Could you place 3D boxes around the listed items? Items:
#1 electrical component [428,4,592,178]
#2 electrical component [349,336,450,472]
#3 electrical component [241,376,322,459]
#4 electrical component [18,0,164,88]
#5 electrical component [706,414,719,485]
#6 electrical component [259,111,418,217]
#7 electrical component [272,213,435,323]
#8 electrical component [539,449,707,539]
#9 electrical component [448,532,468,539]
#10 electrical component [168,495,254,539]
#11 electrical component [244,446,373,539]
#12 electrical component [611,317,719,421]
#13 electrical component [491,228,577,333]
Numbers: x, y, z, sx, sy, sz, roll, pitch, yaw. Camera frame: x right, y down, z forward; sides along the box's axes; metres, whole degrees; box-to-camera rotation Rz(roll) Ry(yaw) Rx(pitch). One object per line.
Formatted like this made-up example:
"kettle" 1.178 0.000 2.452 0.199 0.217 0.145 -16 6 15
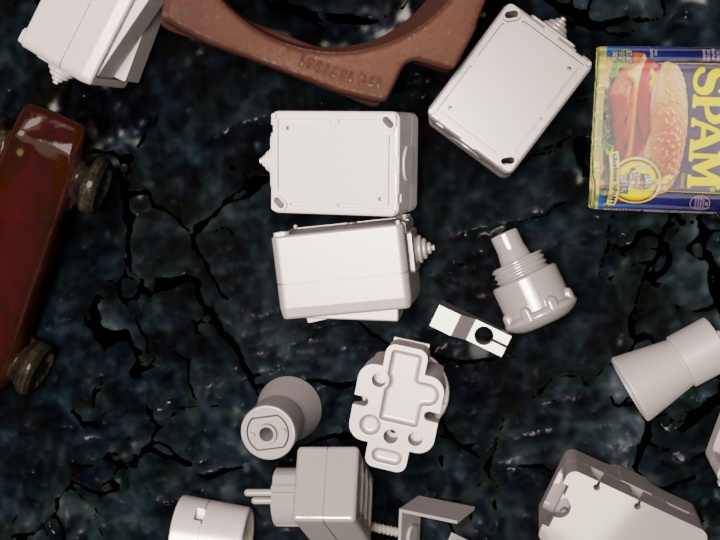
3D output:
"electrical component" 0.092 -0.110 0.646 0.062 0.061 0.096 37 94 3
"electrical component" 0.026 0.080 0.680 0.058 0.057 0.078 12 99 8
"electrical component" -0.052 0.097 0.691 0.044 0.065 0.044 1 97 9
"electrical component" -0.163 -0.155 0.678 0.061 0.062 0.096 31 101 4
"electrical component" 0.275 0.064 0.635 0.089 0.062 0.150 18 100 7
"electrical component" -0.014 -0.067 0.669 0.096 0.061 0.061 3 98 17
"electrical component" 0.000 0.000 0.671 0.096 0.062 0.061 -5 96 10
"electrical component" 0.161 0.155 0.668 0.089 0.056 0.050 25 100 5
"electrical component" 0.061 0.210 0.681 0.042 0.063 0.081 24 141 5
"electrical component" -0.098 0.180 0.715 0.047 0.055 0.055 6 98 5
"electrical component" -0.034 0.145 0.687 0.077 0.065 0.047 -2 63 9
"electrical component" 0.194 0.058 0.659 0.065 0.044 0.044 -30 92 7
"electrical component" 0.102 0.005 0.665 0.048 0.048 0.062 -25 86 11
